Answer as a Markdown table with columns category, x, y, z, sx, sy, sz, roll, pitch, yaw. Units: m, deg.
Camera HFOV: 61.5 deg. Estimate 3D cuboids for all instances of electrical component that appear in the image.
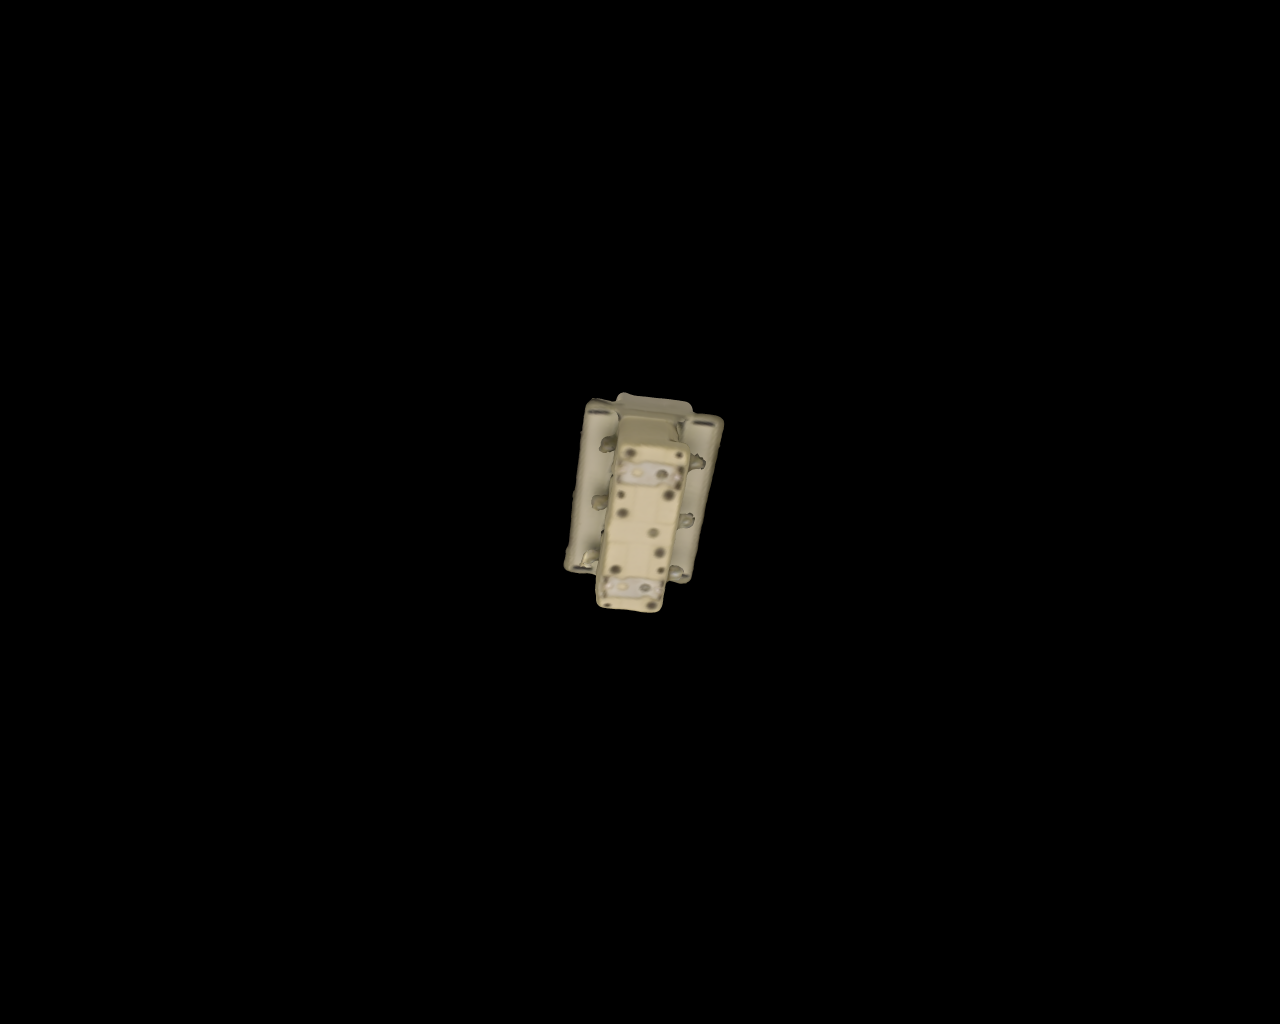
| category | x | y | z | sx | sy | sz | roll | pitch | yaw |
| --- | --- | --- | --- | --- | --- | --- | --- | --- | --- |
| electrical component | 0.001 | -0.003 | 0.650 | 0.079 | 0.121 | 0.063 | 7 | 32 | -5 |
